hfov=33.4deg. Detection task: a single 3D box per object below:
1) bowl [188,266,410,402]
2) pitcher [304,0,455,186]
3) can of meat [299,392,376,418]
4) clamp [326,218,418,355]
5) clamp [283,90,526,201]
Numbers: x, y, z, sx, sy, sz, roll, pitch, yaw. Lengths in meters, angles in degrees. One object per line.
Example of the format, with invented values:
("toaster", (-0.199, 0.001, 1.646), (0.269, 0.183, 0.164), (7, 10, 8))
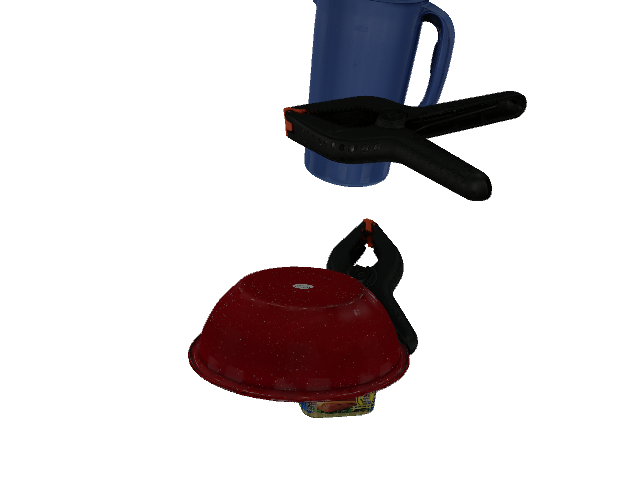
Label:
("bowl", (-0.014, 0.058, 0.769), (0.162, 0.055, 0.162), (2, 16, -1))
("pitcher", (0.057, -0.190, 1.289), (0.144, 0.243, 0.149), (-4, 28, -24))
("can of meat", (0.025, 0.176, 1.357), (0.102, 0.084, 0.057), (0, 24, -17))
("clamp", (0.051, 0.050, 1.075), (0.120, 0.171, 0.039), (11, -38, 11))
("clamp", (0.072, -0.098, 0.928), (0.210, 0.036, 0.164), (12, 36, 24))
